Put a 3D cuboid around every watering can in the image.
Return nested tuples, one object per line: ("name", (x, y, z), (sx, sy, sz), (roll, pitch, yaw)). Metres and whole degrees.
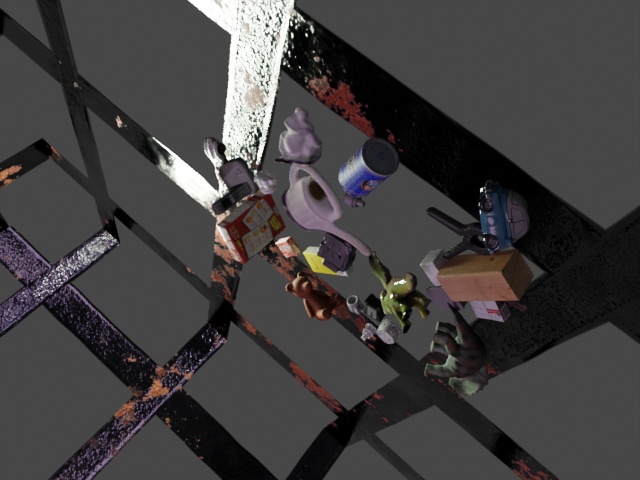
("watering can", (0.005, -0.078, 1.557), (0.347, 0.105, 0.222), (56, 150, -4))

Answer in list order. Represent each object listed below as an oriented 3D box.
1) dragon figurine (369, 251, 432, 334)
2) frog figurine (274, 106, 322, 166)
("dragon figurine", (0.215, 0.134, 1.542), (0.247, 0.123, 0.401), (47, 162, 34))
("frog figurine", (-0.053, -0.287, 1.420), (0.138, 0.123, 0.158), (20, 106, 49))
